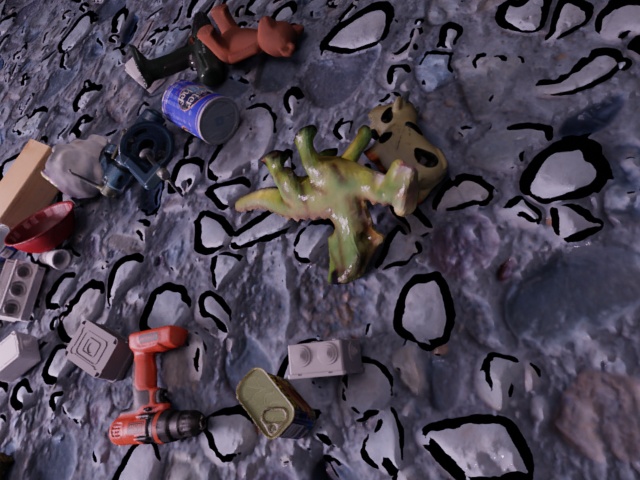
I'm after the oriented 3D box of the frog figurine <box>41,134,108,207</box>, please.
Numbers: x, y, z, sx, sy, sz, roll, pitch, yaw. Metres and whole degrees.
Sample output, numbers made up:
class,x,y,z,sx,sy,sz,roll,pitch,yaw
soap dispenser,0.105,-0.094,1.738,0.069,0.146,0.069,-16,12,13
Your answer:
class,x,y,z,sx,sy,sz,roll,pitch,yaw
frog figurine,-0.542,-0.175,1.182,0.137,0.121,0.161,39,75,1

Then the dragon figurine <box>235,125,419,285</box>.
class,x,y,z,sx,sy,sz,roll,pitch,yaw
dragon figurine,0.003,-0.043,0.849,0.404,0.122,0.246,-32,67,42
